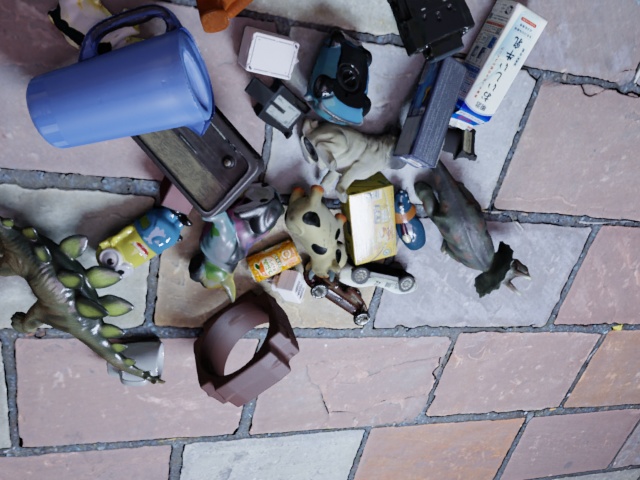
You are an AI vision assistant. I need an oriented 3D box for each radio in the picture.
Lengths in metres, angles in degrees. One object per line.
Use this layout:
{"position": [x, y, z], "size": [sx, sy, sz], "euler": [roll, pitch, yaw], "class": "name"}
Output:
{"position": [-0.206, -0.160, 0.876], "size": [0.131, 0.073, 0.229], "euler": [-41, 96, 6], "class": "radio"}

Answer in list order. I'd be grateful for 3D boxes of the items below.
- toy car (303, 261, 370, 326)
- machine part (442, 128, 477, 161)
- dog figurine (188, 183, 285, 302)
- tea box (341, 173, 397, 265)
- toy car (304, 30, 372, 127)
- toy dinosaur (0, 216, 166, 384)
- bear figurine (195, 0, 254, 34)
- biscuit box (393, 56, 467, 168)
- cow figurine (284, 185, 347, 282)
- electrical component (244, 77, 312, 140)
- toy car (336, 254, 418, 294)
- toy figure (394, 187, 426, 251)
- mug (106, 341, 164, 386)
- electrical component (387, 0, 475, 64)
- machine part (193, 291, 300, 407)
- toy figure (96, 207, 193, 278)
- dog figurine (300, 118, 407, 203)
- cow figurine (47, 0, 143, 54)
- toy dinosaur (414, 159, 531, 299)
{"position": [0.042, 0.114, 1.165], "size": [0.202, 0.089, 0.053], "euler": [35, 108, -30], "class": "toy car"}
{"position": [0.249, -0.204, 1.062], "size": [0.139, 0.039, 0.084], "euler": [12, 72, -16], "class": "machine part"}
{"position": [-0.161, 0.010, 1.032], "size": [0.191, 0.109, 0.219], "euler": [-10, 127, -15], "class": "dog figurine"}
{"position": [0.100, -0.042, 1.105], "size": [0.098, 0.068, 0.169], "euler": [-13, 124, -10], "class": "tea box"}
{"position": [0.023, -0.268, 0.920], "size": [0.109, 0.103, 0.161], "euler": [15, 73, -35], "class": "toy car"}
{"position": [-0.445, 0.105, 0.946], "size": [0.199, 0.105, 0.470], "euler": [-11, 126, 22], "class": "toy dinosaur"}
{"position": [-0.097, -0.396, 0.798], "size": [0.196, 0.132, 0.120], "euler": [-13, 127, -3], "class": "bear figurine"}
{"position": [0.203, -0.235, 0.983], "size": [0.063, 0.059, 0.202], "euler": [22, 85, -28], "class": "biscuit box"}
{"position": [-0.002, -0.003, 1.055], "size": [0.194, 0.086, 0.127], "euler": [51, 54, -44], "class": "cow figurine"}
{"position": [-0.082, -0.239, 0.940], "size": [0.119, 0.048, 0.075], "euler": [30, 107, -29], "class": "electrical component"}
{"position": [0.124, 0.077, 1.180], "size": [0.202, 0.074, 0.056], "euler": [12, 112, -24], "class": "toy car"}
{"position": [0.181, -0.044, 1.134], "size": [0.058, 0.064, 0.154], "euler": [-21, 126, 12], "class": "toy figure"}
{"position": [-0.384, 0.260, 1.109], "size": [0.107, 0.110, 0.080], "euler": [2, 124, -4], "class": "mug"}
{"position": [0.193, -0.375, 0.917], "size": [0.115, 0.058, 0.134], "euler": [-26, 99, -1], "class": "electrical component"}
{"position": [-0.152, 0.220, 1.098], "size": [0.201, 0.201, 0.087], "euler": [-37, 126, 5], "class": "machine part"}
{"position": [-0.324, 0.001, 0.986], "size": [0.180, 0.089, 0.082], "euler": [-37, 97, -6], "class": "toy figure"}
{"position": [0.073, -0.184, 1.007], "size": [0.190, 0.121, 0.172], "euler": [-35, 129, -12], "class": "dog figurine"}
{"position": [-0.317, -0.304, 0.813], "size": [0.098, 0.068, 0.167], "euler": [-42, 120, 15], "class": "cow figurine"}
{"position": [0.304, -0.021, 1.111], "size": [0.131, 0.192, 0.404], "euler": [-40, 125, 5], "class": "toy dinosaur"}
